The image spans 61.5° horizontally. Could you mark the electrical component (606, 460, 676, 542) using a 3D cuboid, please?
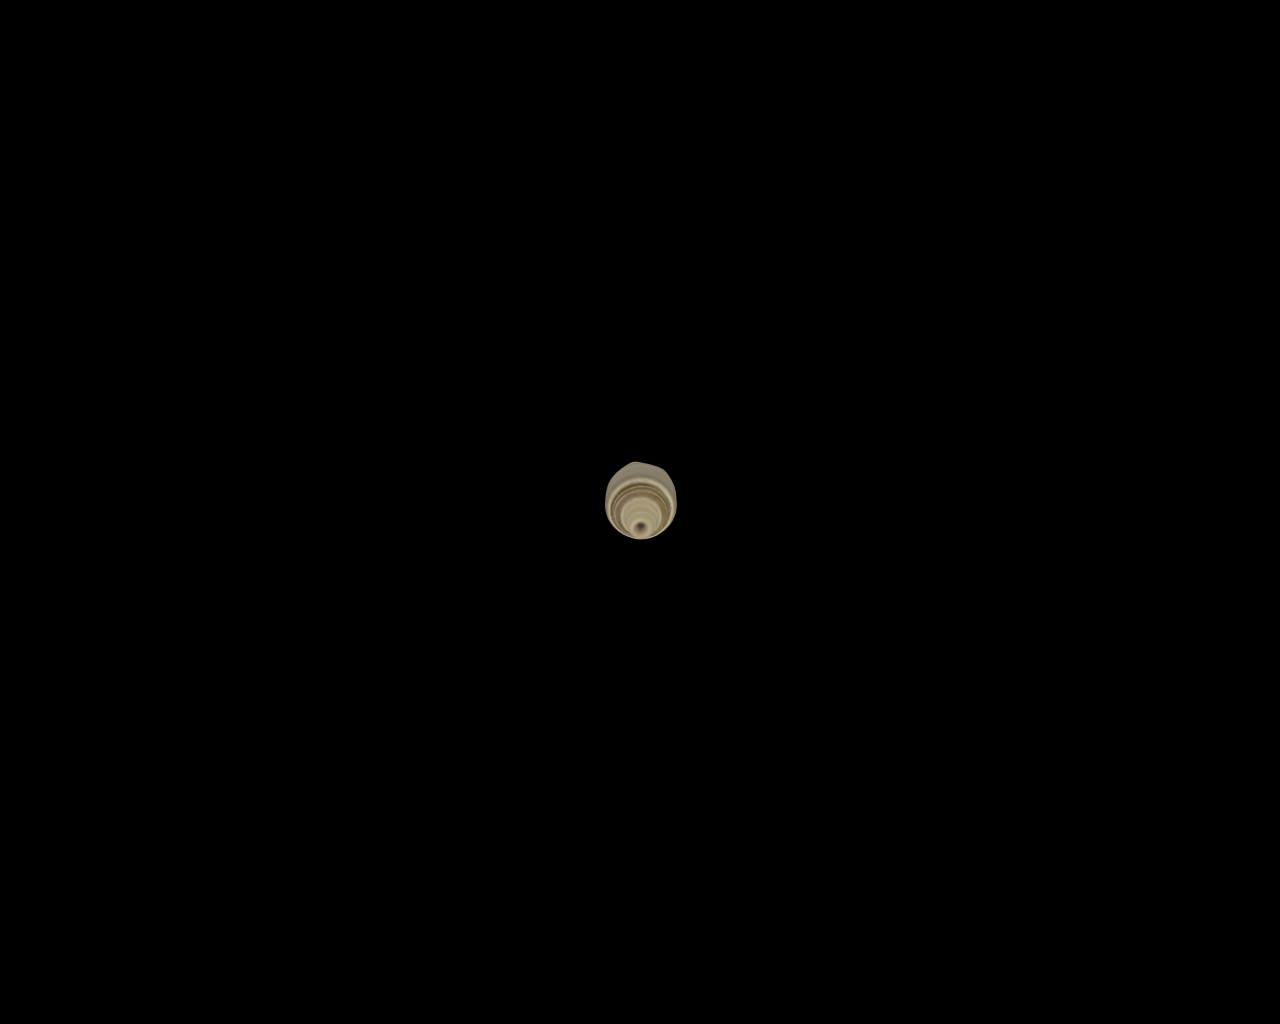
[{"bbox_3d":[0.001,-0.003,0.650,0.043,0.043,0.062,0,24,0],"label":"electrical component"}]
